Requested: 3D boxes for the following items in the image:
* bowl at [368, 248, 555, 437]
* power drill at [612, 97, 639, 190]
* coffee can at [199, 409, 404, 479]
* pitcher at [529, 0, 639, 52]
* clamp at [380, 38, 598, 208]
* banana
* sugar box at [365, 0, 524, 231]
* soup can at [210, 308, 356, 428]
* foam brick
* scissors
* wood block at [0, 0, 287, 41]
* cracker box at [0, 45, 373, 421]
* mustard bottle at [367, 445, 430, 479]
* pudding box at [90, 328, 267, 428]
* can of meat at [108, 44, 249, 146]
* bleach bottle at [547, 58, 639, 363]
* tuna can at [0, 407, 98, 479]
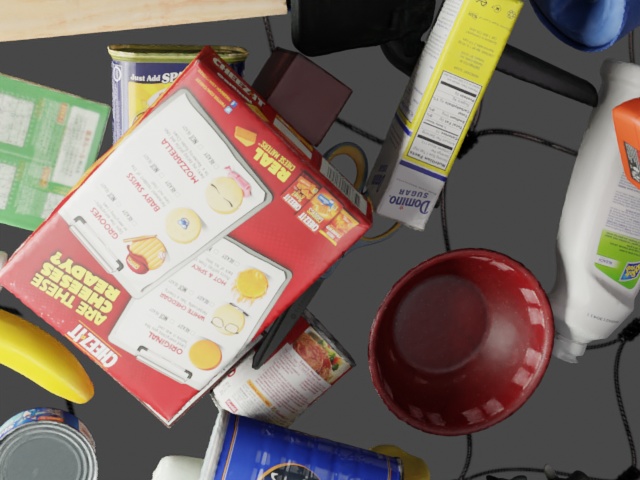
[{"bbox_3d":[0.111,0.079,0.892,0.162,0.055,0.162,-3,105,-13],"label":"bowl"},{"bbox_3d":[0.305,-0.122,0.788,0.187,0.057,0.184,-39,138,-5],"label":"power drill"},{"bbox_3d":[-0.020,0.193,0.788,0.140,0.103,0.103,16,100,-4],"label":"coffee can"},{"bbox_3d":[0.277,-0.249,0.794,0.242,0.145,0.149,-29,64,-13],"label":"pitcher"},{"bbox_3d":[0.101,-0.138,0.845,0.164,0.036,0.210,-39,106,5],"label":"clamp"},{"bbox_3d":[-0.265,0.078,0.815,0.197,0.037,0.070,12,119,-14],"label":"banana"},{"bbox_3d":[0.088,-0.102,0.786,0.048,0.093,0.176,18,105,-7],"label":"sugar box"},{"bbox_3d":[-0.030,0.110,0.860,0.102,0.068,0.068,-43,109,1],"label":"soup can"},{"bbox_3d":[-0.018,-0.108,0.802,0.053,0.078,0.051,32,94,-18],"label":"foam brick"},{"bbox_3d":[-0.005,0.001,0.836,0.201,0.016,0.096,-40,100,-21],"label":"scissors"},{"bbox_3d":[-0.135,-0.193,0.747,0.206,0.091,0.090,-8,104,-11],"label":"wood block"},{"bbox_3d":[-0.093,-0.003,0.756,0.164,0.072,0.214,42,106,-12],"label":"cracker box"},{"bbox_3d":[0.029,0.271,0.901,0.058,0.096,0.192,25,99,12],"label":"mustard bottle"},{"bbox_3d":[-0.112,0.079,0.848,0.113,0.039,0.090,-42,109,2],"label":"pudding box"},{"bbox_3d":[-0.105,-0.101,0.795,0.102,0.057,0.084,-2,106,-13],"label":"can of meat"},{"bbox_3d":[0.243,-0.017,0.896,0.102,0.068,0.251,16,102,-20],"label":"bleach bottle"},{"bbox_3d":[-0.221,0.178,0.849,0.086,0.034,0.086,-3,105,-13],"label":"tuna can"}]
